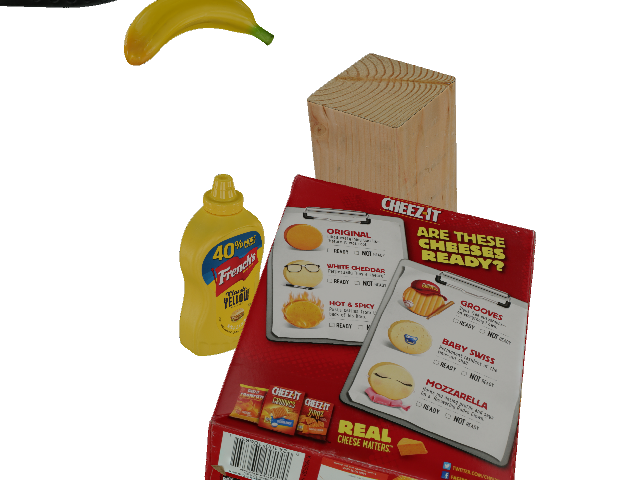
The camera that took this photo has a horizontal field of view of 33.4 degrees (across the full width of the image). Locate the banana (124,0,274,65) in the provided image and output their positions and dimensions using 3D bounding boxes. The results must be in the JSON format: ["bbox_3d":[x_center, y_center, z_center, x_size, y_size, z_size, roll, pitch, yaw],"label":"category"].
[{"bbox_3d":[-0.124,-0.208,1.018,0.070,0.037,0.197,45,38,19],"label":"banana"}]

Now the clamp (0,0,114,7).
[{"bbox_3d":[-0.112,-0.159,0.595,0.171,0.039,0.120,-10,25,-25],"label":"clamp"}]

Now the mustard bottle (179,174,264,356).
[{"bbox_3d":[-0.102,0.021,1.110,0.096,0.192,0.058,-20,35,-37],"label":"mustard bottle"}]

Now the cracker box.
[{"bbox_3d":[0.037,0.067,0.643,0.164,0.072,0.213,14,43,3],"label":"cracker box"}]

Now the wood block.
[{"bbox_3d":[0.058,-0.042,0.919,0.091,0.206,0.090,23,47,32],"label":"wood block"}]
